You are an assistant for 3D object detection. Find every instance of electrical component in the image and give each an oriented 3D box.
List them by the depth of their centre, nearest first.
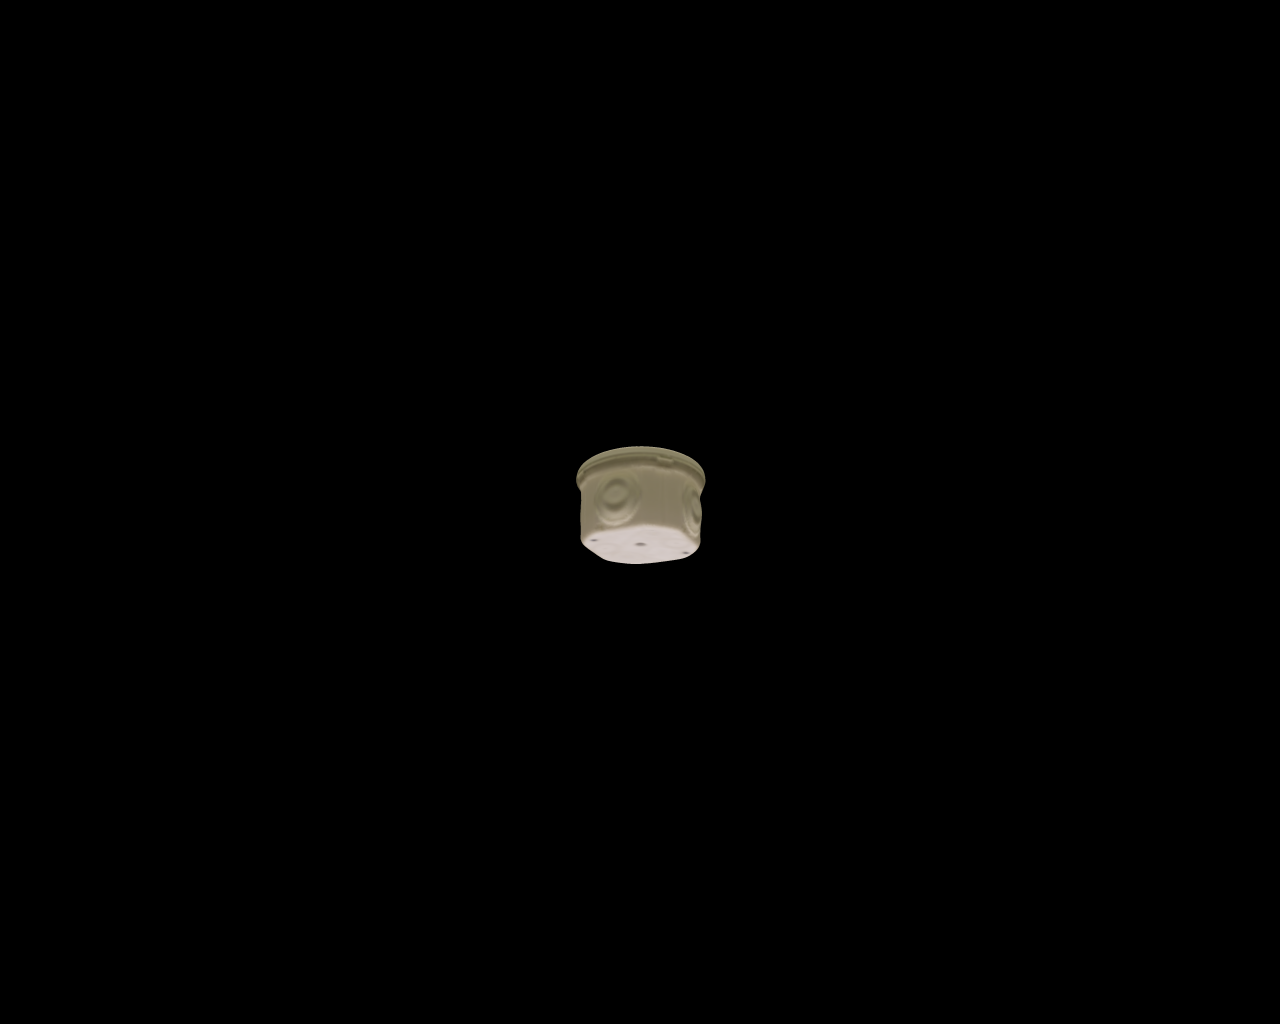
[{"bbox_3d":[0.001,-0.003,0.650,0.080,0.051,0.080,0,-22,0],"label":"electrical component"}]
